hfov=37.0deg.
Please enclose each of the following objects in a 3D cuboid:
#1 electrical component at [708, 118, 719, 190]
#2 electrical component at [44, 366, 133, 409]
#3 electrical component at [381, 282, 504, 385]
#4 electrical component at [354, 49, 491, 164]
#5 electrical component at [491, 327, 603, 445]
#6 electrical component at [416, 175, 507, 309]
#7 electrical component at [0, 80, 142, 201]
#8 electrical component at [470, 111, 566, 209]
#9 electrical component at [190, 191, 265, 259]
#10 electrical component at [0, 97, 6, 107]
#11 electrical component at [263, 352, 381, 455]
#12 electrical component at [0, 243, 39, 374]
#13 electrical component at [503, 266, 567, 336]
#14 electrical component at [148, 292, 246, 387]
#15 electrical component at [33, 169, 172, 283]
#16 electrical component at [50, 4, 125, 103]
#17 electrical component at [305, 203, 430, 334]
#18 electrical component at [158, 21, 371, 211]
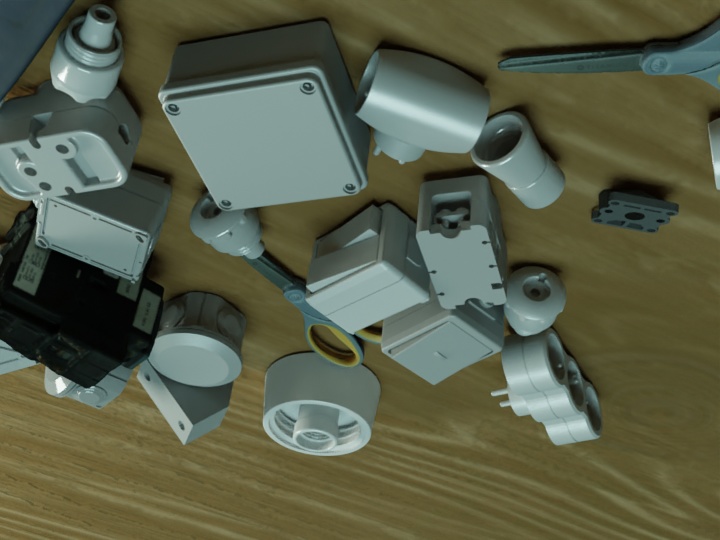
[{"bbox_3d":[0.271,-0.068,0.700,0.077,0.043,0.079,-8,142,19],"label":"electrical component"},{"bbox_3d":[-0.234,0.078,0.933,0.051,0.080,0.080,29,137,-33],"label":"electrical component"},{"bbox_3d":[0.071,0.043,0.856,0.062,0.061,0.096,34,134,-30],"label":"electrical component"},{"bbox_3d":[0.033,-0.097,0.700,0.077,0.043,0.079,18,141,-13],"label":"electrical component"},{"bbox_3d":[0.151,0.105,0.928,0.074,0.052,0.138,-15,137,26],"label":"electrical component"},{"bbox_3d":[0.075,-0.022,0.778,0.050,0.055,0.089,-6,140,16],"label":"electrical component"},{"bbox_3d":[-0.201,-0.091,0.732,0.095,0.059,0.053,-7,140,17],"label":"electrical component"},{"bbox_3d":[0.110,-0.071,0.725,0.044,0.044,0.065,-21,139,31],"label":"electrical component"},{"bbox_3d":[-0.094,-0.031,0.804,0.048,0.048,0.062,-12,145,23],"label":"electrical component"},{"bbox_3d":[-0.268,-0.115,0.725,0.043,0.043,0.062,31,137,-27],"label":"electrical component"},{"bbox_3d":[-0.037,0.130,0.982,0.108,0.060,0.108,4,142,3],"label":"electrical component"},{"bbox_3d":[-0.317,0.040,0.883,0.109,0.056,0.108,-16,146,-19],"label":"electrical component"},{"bbox_3d":[0.134,0.030,0.845,0.048,0.048,0.062,6,149,2],"label":"electrical component"},{"bbox_3d":[-0.138,0.061,0.919,0.080,0.051,0.080,4,142,3],"label":"electrical component"},{"bbox_3d":[-0.193,-0.046,0.792,0.096,0.061,0.061,22,140,-6],"label":"electrical component"},{"bbox_3d":[-0.170,-0.139,0.679,0.043,0.043,0.062,20,139,-15],"label":"electrical component"},{"bbox_3d":[0.000,0.000,0.812,0.096,0.061,0.061,-26,131,35],"label":"electrical component"},{"bbox_3d":[-0.058,-0.098,0.703,0.109,0.056,0.108,-6,140,16],"label":"electrical component"}]
